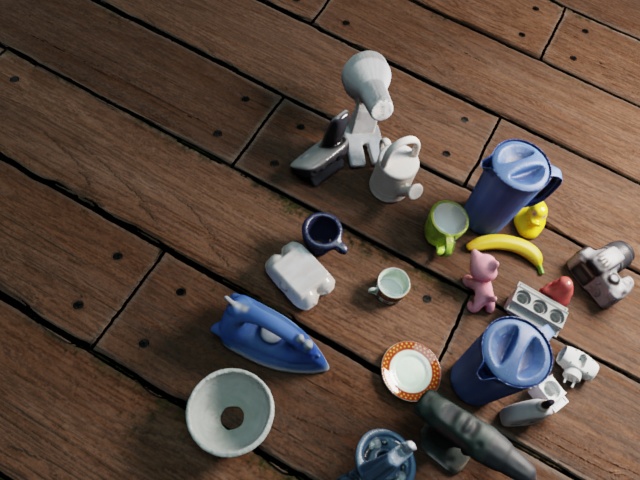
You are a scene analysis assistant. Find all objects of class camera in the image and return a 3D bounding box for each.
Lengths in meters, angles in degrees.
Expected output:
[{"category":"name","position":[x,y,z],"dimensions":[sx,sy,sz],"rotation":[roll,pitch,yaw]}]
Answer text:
[{"category":"camera","position":[0.685,0.064,1.344],"dimensions":[0.137,0.101,0.143],"rotation":[-27,70,-18]}]

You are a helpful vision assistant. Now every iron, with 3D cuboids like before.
[{"category":"iron","position":[-0.090,0.189,1.164],"dimensions":[0.258,0.141,0.119],"rotation":[25,64,5]}]

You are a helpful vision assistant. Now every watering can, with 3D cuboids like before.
[{"category":"watering can","position":[0.187,-0.172,1.347],"dimensions":[0.101,0.194,0.172],"rotation":[-40,74,-22]}]

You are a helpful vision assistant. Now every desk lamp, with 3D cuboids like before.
[{"category":"desk lamp","position":[0.121,-0.319,1.401],"dimensions":[0.118,0.213,0.203],"rotation":[-7,65,-10]}]

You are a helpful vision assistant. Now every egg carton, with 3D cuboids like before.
[{"category":"egg carton","position":[-0.046,0.079,1.264],"dimensions":[0.107,0.069,0.150],"rotation":[-39,74,-22]}]

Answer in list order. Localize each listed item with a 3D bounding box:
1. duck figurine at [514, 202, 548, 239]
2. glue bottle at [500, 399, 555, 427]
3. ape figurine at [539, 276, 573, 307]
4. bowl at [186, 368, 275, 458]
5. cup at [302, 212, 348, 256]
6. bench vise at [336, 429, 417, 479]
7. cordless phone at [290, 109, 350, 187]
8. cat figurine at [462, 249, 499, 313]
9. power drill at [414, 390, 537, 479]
[{"category":"duck figurine","position":[0.523,-0.065,1.396],"dimensions":[0.077,0.086,0.104],"rotation":[15,63,1]},{"category":"glue bottle","position":[0.422,0.338,1.135],"dimensions":[0.078,0.173,0.037],"rotation":[0,64,-7]},{"category":"ape figurine","position":[0.548,0.113,1.308],"dimensions":[0.078,0.092,0.076],"rotation":[3,63,-5]},{"category":"bowl","position":[-0.174,0.340,1.116],"dimensions":[0.167,0.075,0.167],"rotation":[3,64,-6]},{"category":"cup","position":[0.012,0.005,1.294],"dimensions":[0.117,0.095,0.092],"rotation":[38,66,12]},{"category":"bench vise","position":[0.102,0.428,1.026],"dimensions":[0.121,0.220,0.208],"rotation":[34,65,10]},{"category":"cordless phone","position":[0.006,-0.227,1.357],"dimensions":[0.094,0.185,0.148],"rotation":[41,66,13]},{"category":"cat figurine","position":[0.369,0.088,1.283],"dimensions":[0.067,0.118,0.127],"rotation":[-4,64,-8]},{"category":"power drill","position":[0.270,0.379,1.077],"dimensions":[0.229,0.208,0.076],"rotation":[36,65,11]}]
